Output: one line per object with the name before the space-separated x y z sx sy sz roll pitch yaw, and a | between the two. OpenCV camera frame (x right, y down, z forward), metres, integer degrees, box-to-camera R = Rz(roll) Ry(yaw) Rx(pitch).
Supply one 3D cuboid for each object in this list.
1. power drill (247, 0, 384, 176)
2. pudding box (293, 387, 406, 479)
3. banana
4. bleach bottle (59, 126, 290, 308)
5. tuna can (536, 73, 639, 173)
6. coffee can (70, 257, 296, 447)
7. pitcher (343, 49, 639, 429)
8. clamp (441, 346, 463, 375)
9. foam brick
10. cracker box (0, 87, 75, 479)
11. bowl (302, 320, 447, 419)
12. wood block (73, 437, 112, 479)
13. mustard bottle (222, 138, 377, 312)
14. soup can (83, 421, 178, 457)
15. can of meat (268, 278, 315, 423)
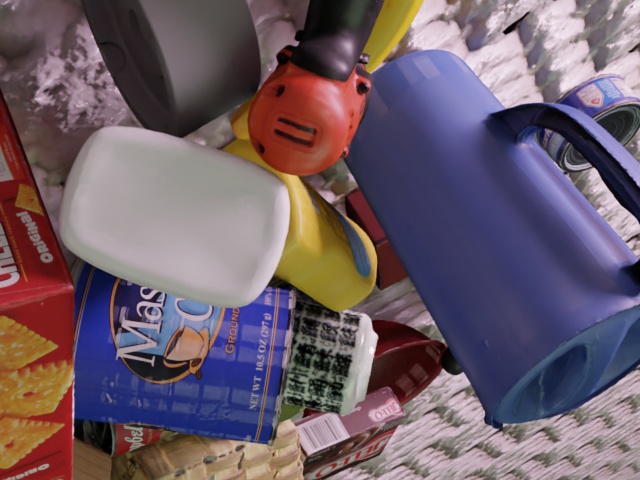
power drill | 0.021 -0.133 0.523 0.057 0.184 0.188 18 109 -1
pudding box | 0.018 0.192 1.020 0.113 0.039 0.090 -16 149 -26
banana | 0.016 -0.129 0.638 0.069 0.037 0.198 19 126 -21
bleach bottle | -0.088 -0.010 0.583 0.102 0.068 0.251 18 176 -11
tuna can | 0.225 -0.095 0.883 0.086 0.034 0.086 -23 150 -14
coffee can | -0.092 0.071 0.680 0.140 0.102 0.103 9 143 -4
pitcher | 0.114 -0.015 0.687 0.149 0.243 0.145 -30 151 -1
clamp | 0.187 0.023 0.980 0.164 0.036 0.210 -37 156 -32
foam brick | 0.056 -0.007 0.847 0.053 0.051 0.078 -27 151 -9
cracker box | -0.186 0.031 0.564 0.072 0.164 0.214 -14 147 -24
bowl | 0.043 0.127 1.041 0.162 0.055 0.162 -23 150 -14
wood block | -0.245 0.162 0.727 0.091 0.090 0.205 -17 145 25
mustard bottle | -0.005 0.001 0.756 0.058 0.096 0.191 -36 151 10
soup can | -0.135 0.128 0.862 0.102 0.068 0.069 -16 148 -31
can of meat | -0.031 0.093 0.890 0.057 0.084 0.102 10 132 -50
